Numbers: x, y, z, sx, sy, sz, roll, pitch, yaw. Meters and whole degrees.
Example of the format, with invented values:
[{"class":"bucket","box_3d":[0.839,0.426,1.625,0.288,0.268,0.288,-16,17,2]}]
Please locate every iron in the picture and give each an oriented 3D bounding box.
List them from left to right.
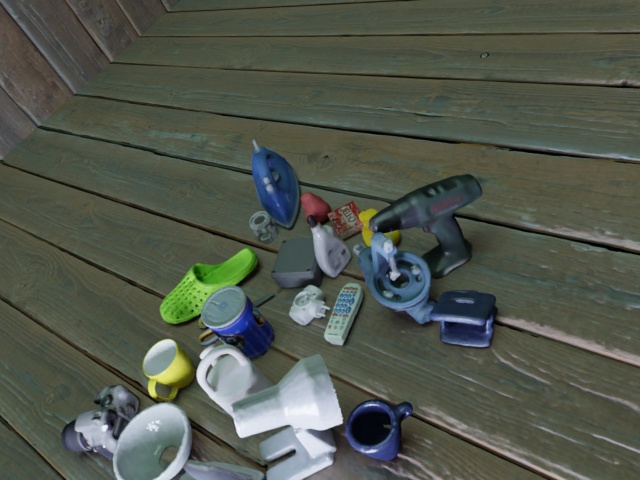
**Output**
[{"class":"iron","box_3d":[-0.127,-0.154,1.502,0.118,0.142,0.257,-26,42,5]}]

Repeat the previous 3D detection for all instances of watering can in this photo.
[{"class":"watering can","box_3d":[-0.170,0.265,1.087,0.172,0.195,0.101,9,55,35]}]

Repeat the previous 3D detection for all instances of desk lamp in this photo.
[{"class":"desk lamp","box_3d":[-0.044,0.307,0.964,0.203,0.214,0.117,-29,42,1]}]

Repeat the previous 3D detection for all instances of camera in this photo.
[{"class":"camera","box_3d":[-0.473,0.385,1.209,0.136,0.101,0.143,-15,44,16]}]

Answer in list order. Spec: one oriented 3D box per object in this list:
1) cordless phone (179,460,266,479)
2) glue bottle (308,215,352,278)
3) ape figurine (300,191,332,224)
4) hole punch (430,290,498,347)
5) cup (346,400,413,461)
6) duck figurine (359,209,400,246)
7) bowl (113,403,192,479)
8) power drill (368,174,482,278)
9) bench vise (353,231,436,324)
[{"class":"cordless phone","box_3d":[-0.192,0.402,0.976,0.147,0.186,0.094,-3,49,27]},{"class":"glue bottle","box_3d":[0.011,0.004,1.252,0.037,0.174,0.078,24,64,42]},{"class":"ape figurine","box_3d":[-0.018,-0.085,1.413,0.075,0.092,0.078,8,55,34]},{"class":"hole punch","box_3d":[0.264,0.131,1.053,0.108,0.091,0.101,1,51,30]},{"class":"cup","box_3d":[0.111,0.319,0.955,0.118,0.095,0.091,-31,42,-1]},{"class":"duck figurine","box_3d":[0.128,-0.031,1.286,0.077,0.086,0.104,-43,44,-14]},{"class":"bowl","box_3d":[-0.312,0.409,1.117,0.167,0.075,0.167,-15,44,16]},{"class":"power drill","box_3d":[0.223,-0.024,1.136,0.229,0.209,0.075,-33,42,-3]},{"class":"bench vise","box_3d":[0.119,0.055,1.109,0.206,0.220,0.122,17,60,39]}]
